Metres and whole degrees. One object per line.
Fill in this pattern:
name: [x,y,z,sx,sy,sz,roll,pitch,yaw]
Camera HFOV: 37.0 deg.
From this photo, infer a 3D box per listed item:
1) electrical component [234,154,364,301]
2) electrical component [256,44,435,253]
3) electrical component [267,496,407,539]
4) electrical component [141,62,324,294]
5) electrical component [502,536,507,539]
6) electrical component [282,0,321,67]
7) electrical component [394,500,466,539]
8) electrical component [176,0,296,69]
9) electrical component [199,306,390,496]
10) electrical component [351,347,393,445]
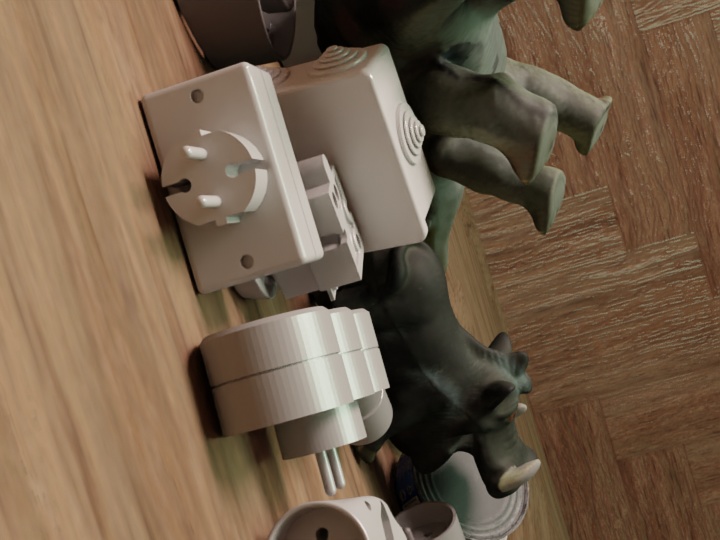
electrical component: [-0.032,-0.014,0.489,0.048,0.055,0.066,-86,157,-65]
electrical component: [-0.017,-0.055,0.522,0.048,0.100,0.099,-67,141,-56]
electrical component: [-0.004,0.135,0.438,0.077,0.043,0.079,46,29,-71]
electrical component: [-0.054,-0.036,0.424,0.076,0.047,0.083,-22,95,-80]
electrical component: [0.073,0.179,0.765,0.057,0.058,0.078,53,23,-57]
electrical component: [-0.022,-0.189,0.740,0.150,0.089,0.061,61,16,-52]
electrical component: [0.050,0.187,0.657,0.043,0.043,0.081,-83,154,-68]
electrical component: [-0.069,-0.154,0.563,0.099,0.064,0.099,-2,90,-80]
electrical component: [-0.019,0.058,0.453,0.138,0.052,0.073,14,60,-79]
electrical component: [-0.005,0.063,0.561,0.065,0.044,0.044,69,9,-52]
